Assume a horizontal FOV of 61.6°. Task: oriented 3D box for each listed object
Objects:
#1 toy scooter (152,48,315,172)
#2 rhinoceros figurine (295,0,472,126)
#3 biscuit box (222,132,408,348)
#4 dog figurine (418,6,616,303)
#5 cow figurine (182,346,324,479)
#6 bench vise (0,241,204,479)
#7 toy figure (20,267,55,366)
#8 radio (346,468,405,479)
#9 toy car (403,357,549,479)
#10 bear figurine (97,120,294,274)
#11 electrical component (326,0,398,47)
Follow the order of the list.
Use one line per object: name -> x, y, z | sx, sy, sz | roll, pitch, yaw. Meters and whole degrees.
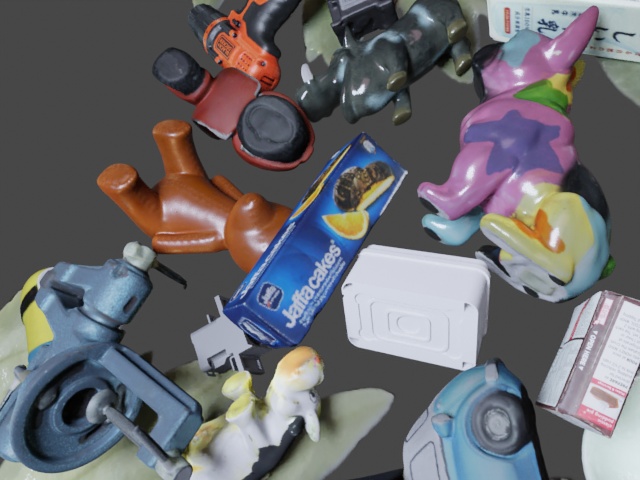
toy scooter -> -0.082, -0.127, 0.570 | 0.184, 0.135, 0.075 | 33, 86, 8
rhinoceros figurine -> 0.062, -0.181, 0.548 | 0.190, 0.073, 0.112 | -33, 66, 8
biscuit box -> -0.001, -0.001, 0.475 | 0.059, 0.063, 0.202 | 40, 63, -14
dog figurine -> 0.189, -0.080, 0.451 | 0.192, 0.108, 0.219 | 34, 85, 27
cow figurine -> -0.053, 0.169, 0.478 | 0.167, 0.068, 0.098 | -33, 108, 8
bench vise -> -0.177, 0.117, 0.469 | 0.241, 0.128, 0.223 | 23, 65, 36
toy figure -> -0.282, 0.112, 0.586 | 0.089, 0.082, 0.180 | -21, 69, 12
radio -> -0.036, 0.241, 0.419 | 0.230, 0.131, 0.073 | -18, 68, 15
toy car -> 0.116, 0.174, 0.400 | 0.103, 0.109, 0.161 | -14, 73, 23
bear figurine -> -0.098, -0.028, 0.533 | 0.196, 0.131, 0.120 | 17, 54, 31
electrical component -> 0.041, -0.284, 0.604 | 0.075, 0.047, 0.119 | -14, 70, 16
